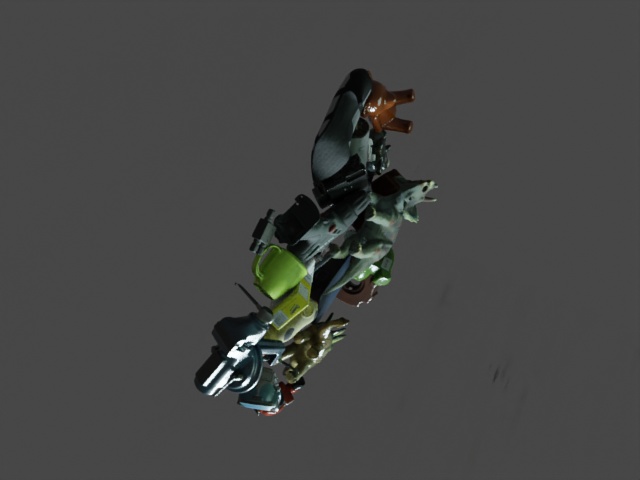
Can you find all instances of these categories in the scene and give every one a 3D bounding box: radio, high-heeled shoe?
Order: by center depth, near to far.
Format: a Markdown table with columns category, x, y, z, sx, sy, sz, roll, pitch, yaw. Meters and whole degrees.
| category | x | y | z | sx | sy | sz | roll | pitch | yaw |
| --- | --- | --- | --- | --- | --- | --- | --- | --- | --- |
| high-heeled shoe | 0.037 | -0.253 | 1.174 | 0.248 | 0.086 | 0.145 | -55 | -157 | 33 |
| radio | 0.014 | 0.127 | 1.582 | 0.229 | 0.073 | 0.131 | -53 | 159 | -41 |

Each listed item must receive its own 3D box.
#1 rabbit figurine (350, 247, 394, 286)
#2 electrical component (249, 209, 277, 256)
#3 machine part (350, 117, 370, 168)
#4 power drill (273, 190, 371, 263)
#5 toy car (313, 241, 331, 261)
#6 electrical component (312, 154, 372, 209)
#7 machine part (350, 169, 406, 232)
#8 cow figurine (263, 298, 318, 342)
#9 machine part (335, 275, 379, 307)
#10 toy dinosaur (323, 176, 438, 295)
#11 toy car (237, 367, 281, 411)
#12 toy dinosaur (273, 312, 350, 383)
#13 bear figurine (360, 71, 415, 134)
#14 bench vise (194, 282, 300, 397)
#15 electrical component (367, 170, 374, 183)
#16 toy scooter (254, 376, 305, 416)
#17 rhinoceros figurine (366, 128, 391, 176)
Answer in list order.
| category | x | y | z | sx | sy | sz | roll | pitch | yaw |
| --- | --- | --- | --- | --- | --- | --- | --- | --- | --- |
| rabbit figurine | 0.135 | 0.056 | 1.578 | 0.170 | 0.121 | 0.159 | 139 | -32 | -62 |
| electrical component | -0.110 | -0.016 | 1.073 | 0.094 | 0.021 | 0.063 | -66 | 164 | -4 |
| machine part | 0.076 | -0.208 | 1.284 | 0.079 | 0.079 | 0.243 | -56 | 162 | -31 |
| power drill | -0.002 | -0.045 | 1.183 | 0.232 | 0.086 | 0.207 | -42 | 167 | 13 |
| toy car | -0.003 | -0.004 | 1.379 | 0.089 | 0.053 | 0.202 | -60 | 165 | -7 |
| electrical component | 0.049 | -0.125 | 1.251 | 0.134 | 0.058 | 0.114 | -28 | 151 | 2 |
| machine part | 0.169 | -0.113 | 1.565 | 0.201 | 0.087 | 0.201 | -37 | 172 | 11 |
| cow figurine | -0.088 | 0.210 | 1.284 | 0.195 | 0.085 | 0.127 | -40 | -170 | 0 |
| machine part | 0.110 | 0.125 | 1.711 | 0.056 | 0.180 | 0.179 | -26 | 138 | -61 |
| toy dinosaur | 0.153 | -0.020 | 1.418 | 0.192 | 0.131 | 0.404 | 9 | 122 | -35 |
| toy car | -0.147 | 0.380 | 1.386 | 0.161 | 0.109 | 0.103 | 71 | 28 | -79 |
| toy dinosaur | -0.035 | 0.312 | 1.510 | 0.198 | 0.105 | 0.471 | -23 | 165 | -42 |
| bear figurine | 0.160 | -0.332 | 1.301 | 0.196 | 0.132 | 0.120 | 14 | 81 | -78 |
| bench vise | -0.141 | 0.223 | 1.103 | 0.240 | 0.129 | 0.223 | 22 | 100 | -57 |
| electrical component | 0.105 | -0.168 | 1.440 | 0.119 | 0.075 | 0.047 | -26 | 138 | -60 |
| toy scooter | -0.133 | 0.471 | 1.595 | 0.184 | 0.075 | 0.135 | -19 | 160 | -51 |
| rhinoceros figurine | 0.153 | -0.243 | 1.507 | 0.190 | 0.073 | 0.112 | 72 | 35 | -65 |
